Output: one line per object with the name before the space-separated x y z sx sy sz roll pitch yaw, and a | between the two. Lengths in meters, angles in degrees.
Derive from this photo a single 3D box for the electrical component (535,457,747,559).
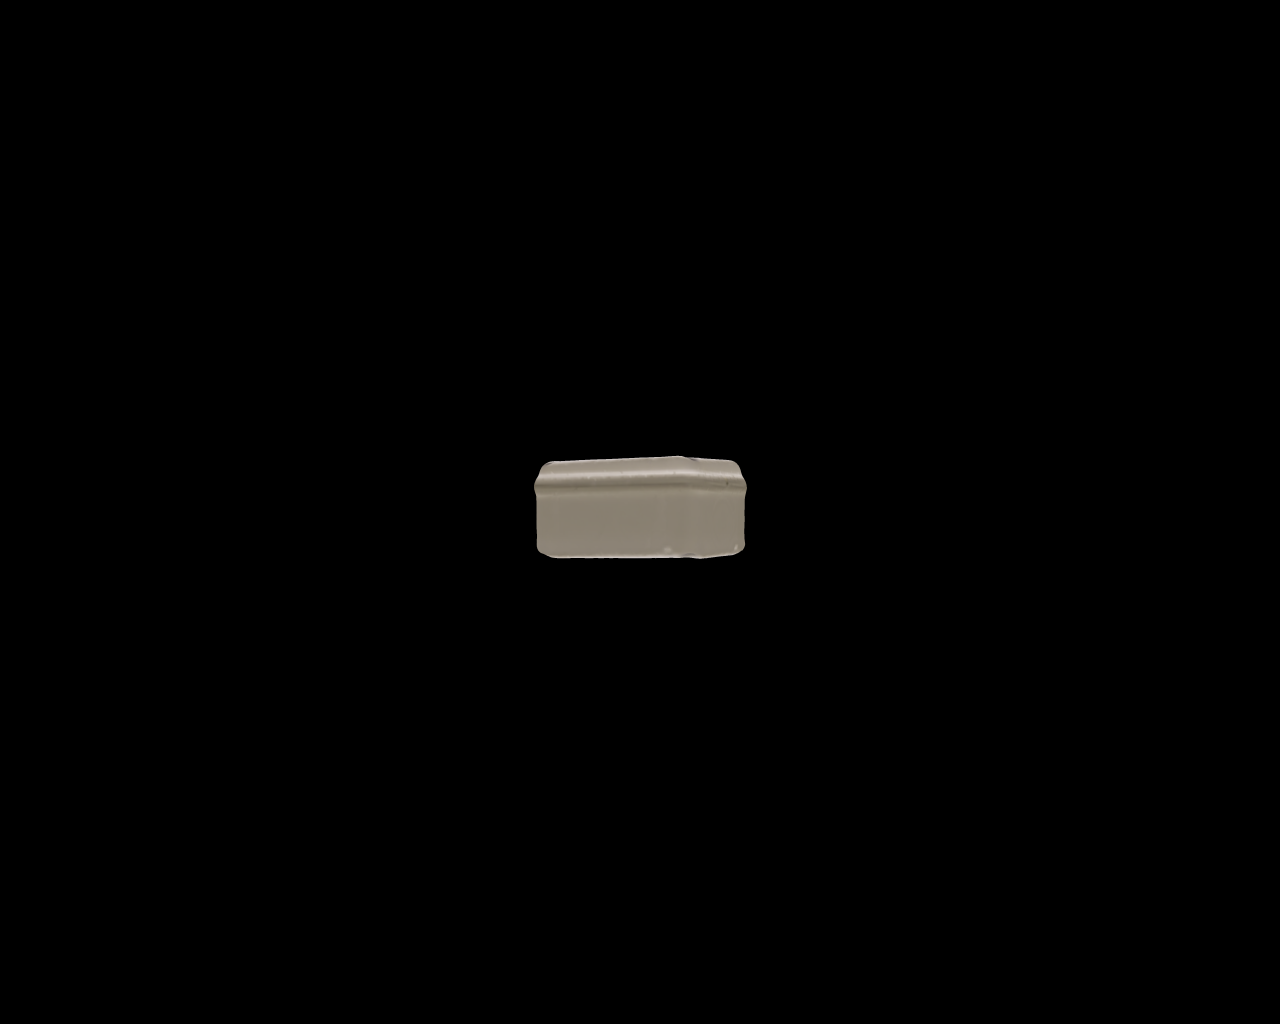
electrical component | 0.001 -0.003 0.650 0.113 0.057 0.078 0 0 28
